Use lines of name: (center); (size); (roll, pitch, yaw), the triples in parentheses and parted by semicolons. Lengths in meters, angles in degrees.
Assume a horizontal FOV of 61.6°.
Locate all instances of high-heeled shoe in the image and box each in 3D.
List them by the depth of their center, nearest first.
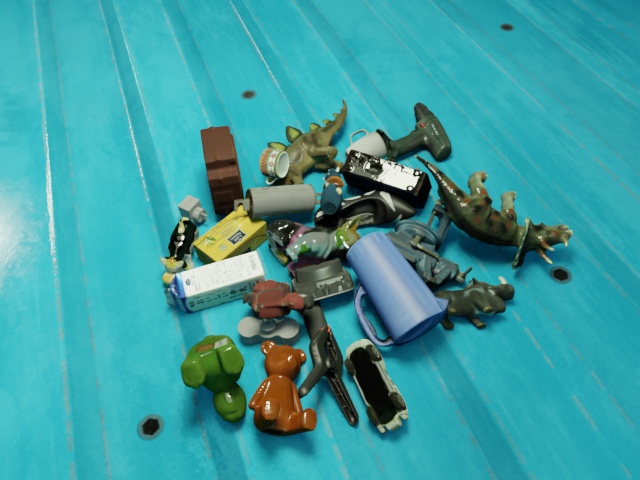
high-heeled shoe: (0.109, -0.063, 1.379); (0.249, 0.086, 0.145); (6, 30, 30)

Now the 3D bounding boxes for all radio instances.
radio: (0.175, -0.161, 1.429); (0.230, 0.131, 0.073); (19, 82, 19)

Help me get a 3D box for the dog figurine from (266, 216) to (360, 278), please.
dog figurine: (-0.003, -0.004, 1.341); (0.219, 0.108, 0.192); (-25, 51, -21)

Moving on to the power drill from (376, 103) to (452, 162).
power drill: (0.268, -0.311, 1.592); (0.207, 0.085, 0.232); (-15, 55, -19)

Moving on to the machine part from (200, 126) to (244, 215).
machine part: (-0.258, -0.185, 1.434); (0.087, 0.200, 0.202); (-12, 51, -9)

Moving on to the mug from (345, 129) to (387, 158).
mug: (0.122, -0.264, 1.548); (0.107, 0.081, 0.109); (-28, 81, -12)

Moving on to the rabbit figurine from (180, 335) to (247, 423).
rabbit figurine: (-0.209, 0.290, 1.099); (0.121, 0.170, 0.159); (-21, 12, -16)

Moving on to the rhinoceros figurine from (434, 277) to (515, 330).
rhinoceros figurine: (0.353, 0.140, 1.231); (0.190, 0.073, 0.112); (-9, 42, -2)

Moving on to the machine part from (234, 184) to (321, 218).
machine part: (-0.101, -0.101, 1.375); (0.243, 0.079, 0.079); (-6, 50, -21)

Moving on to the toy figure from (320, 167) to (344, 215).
toy figure: (0.031, -0.127, 1.383); (0.064, 0.057, 0.154); (-7, 40, 16)

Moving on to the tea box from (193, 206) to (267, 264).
tea box: (-0.224, 0.001, 1.369); (0.098, 0.068, 0.169); (32, 59, 26)

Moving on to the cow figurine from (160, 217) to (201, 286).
cow figurine: (-0.348, 0.028, 1.335); (0.068, 0.098, 0.167); (9, 52, 2)

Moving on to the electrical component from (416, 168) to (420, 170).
electrical component: (0.247, -0.173, 1.512); (0.063, 0.021, 0.094); (19, 56, 18)

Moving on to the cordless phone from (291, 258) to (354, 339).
cordless phone: (0.019, 0.148, 1.246); (0.147, 0.088, 0.184); (-14, 63, -10)

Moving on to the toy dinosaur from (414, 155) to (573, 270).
toy dinosaur: (0.391, -0.055, 1.284); (0.405, 0.131, 0.192); (22, 40, -10)

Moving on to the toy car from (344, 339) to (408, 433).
toy car: (0.114, 0.299, 1.113); (0.073, 0.056, 0.202); (-35, 54, 11)

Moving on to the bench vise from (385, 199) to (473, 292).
bench vise: (0.275, 0.002, 1.313); (0.224, 0.128, 0.240); (22, 60, 16)

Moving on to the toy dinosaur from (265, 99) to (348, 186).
toy dinosaur: (-0.034, -0.253, 1.537); (0.199, 0.105, 0.471); (33, 61, 26)

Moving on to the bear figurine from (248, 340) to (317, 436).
bear figurine: (-0.070, 0.292, 1.097); (0.120, 0.132, 0.196); (23, 54, -17)

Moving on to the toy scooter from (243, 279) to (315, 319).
toy scooter: (-0.113, 0.134, 1.193); (0.135, 0.075, 0.184); (-8, 8, -38)
